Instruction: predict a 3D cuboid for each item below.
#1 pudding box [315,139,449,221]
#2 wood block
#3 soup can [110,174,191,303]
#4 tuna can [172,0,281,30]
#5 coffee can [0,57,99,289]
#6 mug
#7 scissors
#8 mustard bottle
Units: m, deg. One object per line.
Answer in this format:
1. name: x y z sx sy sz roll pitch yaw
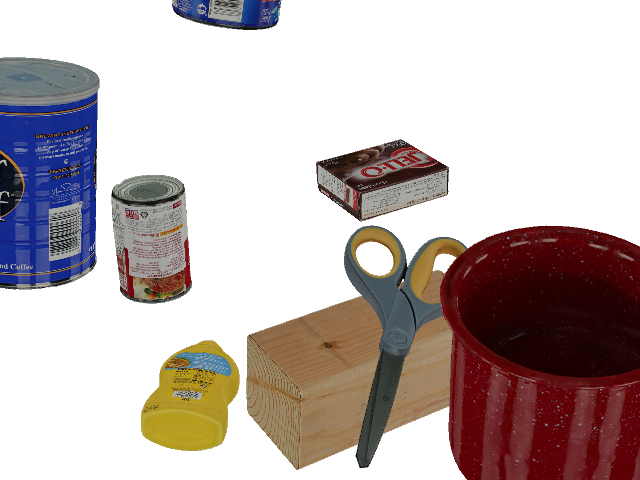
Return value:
1. pudding box: 0.065 -0.065 1.124 0.113 0.039 0.090 -19 32 -24
2. wood block: 0.046 0.109 0.946 0.205 0.090 0.091 -17 36 -28
3. soup can: -0.156 -0.002 0.990 0.068 0.102 0.068 -1 25 0
4. tuna can: -0.072 -0.191 0.833 0.086 0.034 0.086 8 23 -3
5. coffee can: -0.210 -0.050 0.761 0.103 0.140 0.103 5 23 -2
6. mug: 0.104 0.055 0.414 0.117 0.081 0.093 8 37 14
7. scissors: 0.033 0.052 0.672 0.096 0.016 0.201 27 44 16
8. mustard bottle: -0.147 0.174 1.275 0.096 0.058 0.191 4 25 4
